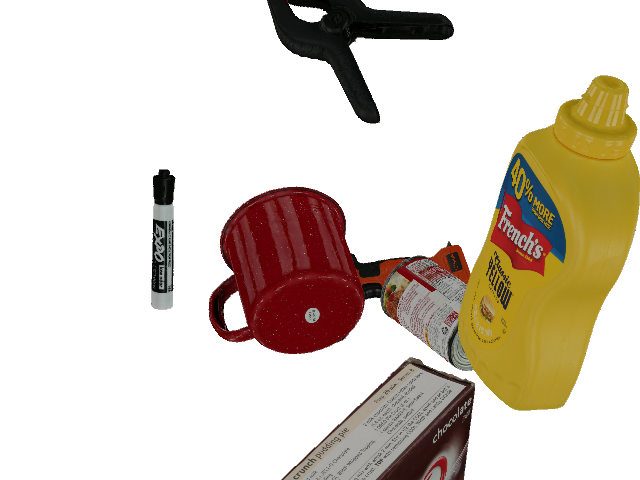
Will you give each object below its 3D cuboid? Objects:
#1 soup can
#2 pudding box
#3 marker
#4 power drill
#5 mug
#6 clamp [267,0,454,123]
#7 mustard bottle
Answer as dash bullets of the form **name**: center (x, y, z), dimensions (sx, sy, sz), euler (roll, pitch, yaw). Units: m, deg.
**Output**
- **soup can**: center (0.112, 0.065, 0.974), dimensions (0.068, 0.068, 0.102), euler (0, 24, -37)
- **pudding box**: center (0.021, 0.116, 0.454), dimensions (0.039, 0.090, 0.113), euler (21, 38, 27)
- **marker**: center (-0.134, -0.001, 0.910), dimensions (0.020, 0.121, 0.020), euler (3, 16, -1)
- **power drill**: center (0.079, 0.057, 1.229), dimensions (0.187, 0.057, 0.184), euler (-1, 28, -1)
- **mug**: center (-0.028, 0.030, 0.742), dimensions (0.117, 0.081, 0.093), euler (-30, -45, 11)
- **clamp**: center (0.028, -0.187, 0.932), dimensions (0.120, 0.171, 0.039), euler (-40, -21, -18)
- **mustard bottle**: center (0.129, -0.003, 0.588), dimensions (0.058, 0.192, 0.096), euler (0, 38, -16)
